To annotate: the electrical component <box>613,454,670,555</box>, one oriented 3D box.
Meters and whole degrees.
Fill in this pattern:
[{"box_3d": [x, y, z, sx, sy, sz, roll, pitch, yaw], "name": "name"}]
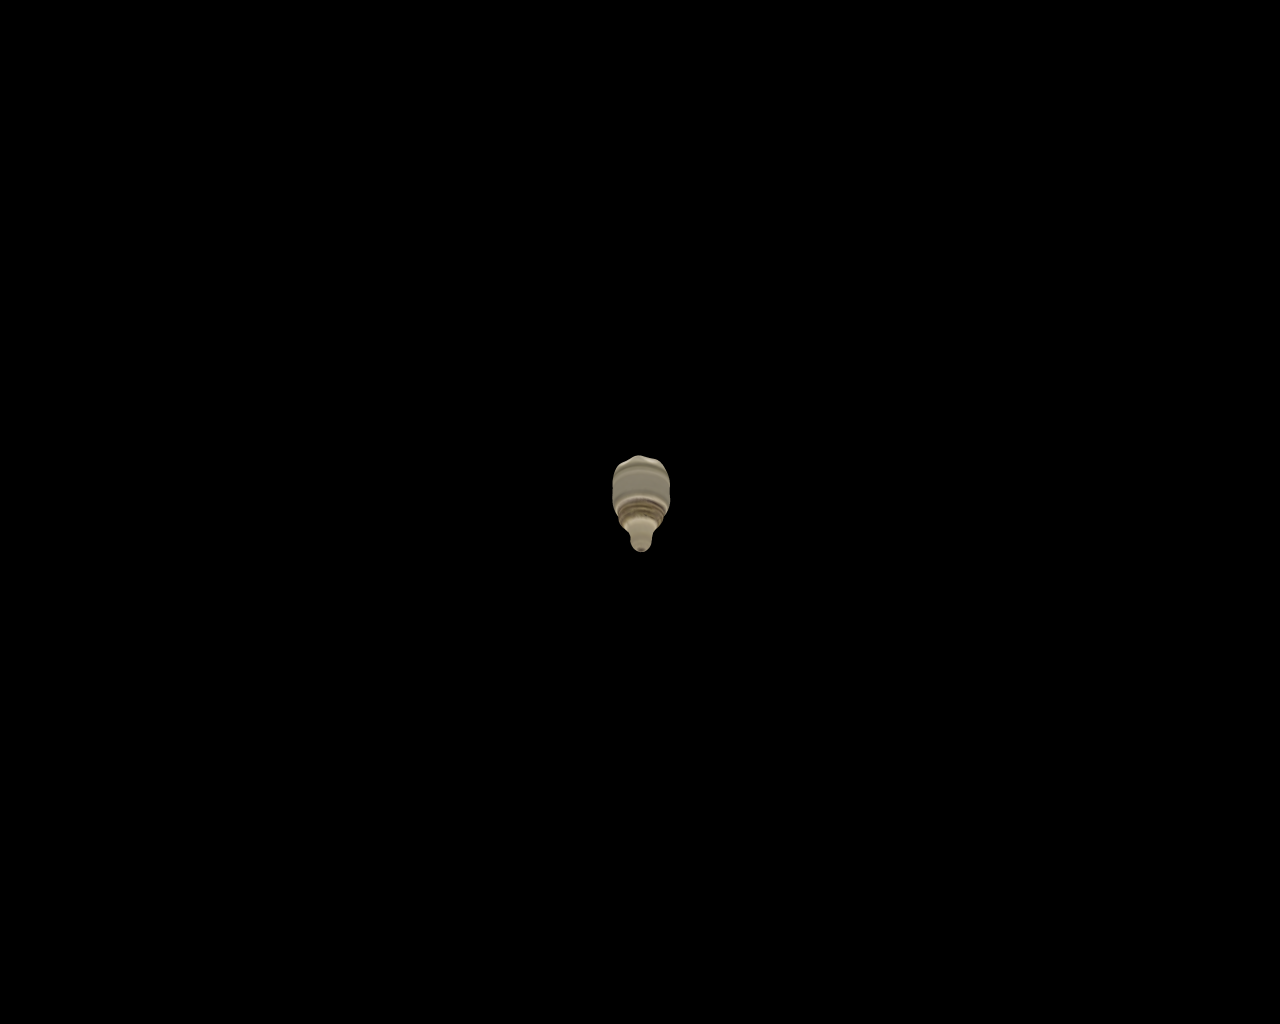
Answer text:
[{"box_3d": [0.001, -0.003, 0.650, 0.035, 0.061, 0.035, 0, -33, 0], "name": "electrical component"}]
